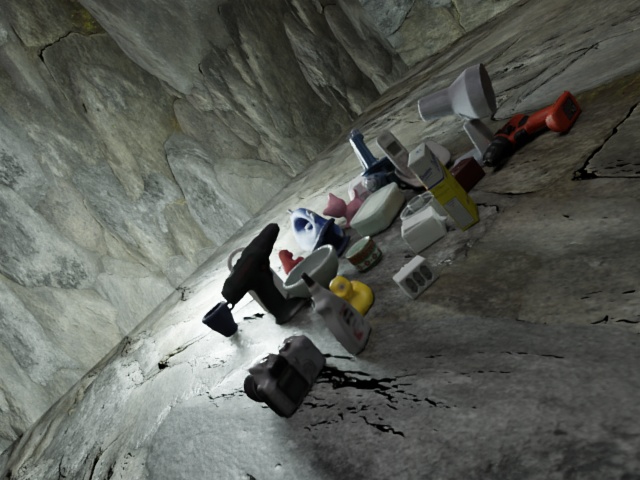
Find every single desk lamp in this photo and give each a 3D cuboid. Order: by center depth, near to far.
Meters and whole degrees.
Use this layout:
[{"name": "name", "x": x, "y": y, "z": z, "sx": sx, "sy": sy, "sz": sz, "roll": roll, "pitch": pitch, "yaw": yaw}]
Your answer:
[{"name": "desk lamp", "x": 0.344, "y": -0.280, "z": 1.349, "sx": 0.203, "sy": 0.214, "sz": 0.118, "roll": -31, "pitch": 17, "yaw": 36}]

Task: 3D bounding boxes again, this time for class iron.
[{"name": "iron", "x": -0.021, "y": -0.049, "z": 1.778, "sx": 0.119, "sy": 0.141, "sz": 0.257, "roll": -45, "pitch": 14, "yaw": -16}]

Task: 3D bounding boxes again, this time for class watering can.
[{"name": "watering can", "x": -0.177, "y": 0.101, "z": 1.615, "sx": 0.101, "sy": 0.194, "sz": 0.172, "roll": -50, "pitch": 16, "yaw": -32}]

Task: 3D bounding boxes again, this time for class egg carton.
[{"name": "egg carton", "x": 0.148, "y": -0.173, "z": 1.865, "sx": 0.107, "sy": 0.069, "sz": 0.150, "roll": -37, "pitch": 14, "yaw": 17}]

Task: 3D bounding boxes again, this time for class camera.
[{"name": "camera", "x": -0.084, "y": 0.251, "z": 1.083, "sx": 0.136, "sy": 0.101, "sz": 0.143, "roll": -25, "pitch": 21, "yaw": 49}]

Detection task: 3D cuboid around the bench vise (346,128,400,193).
[{"name": "bench vise", "x": 0.161, "y": -0.225, "z": 1.669, "sx": 0.121, "sy": 0.220, "sz": 0.207, "roll": -38, "pitch": 14, "yaw": 13}]

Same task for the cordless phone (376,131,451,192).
[{"name": "cordless phone", "x": 0.248, "y": -0.237, "z": 1.539, "sx": 0.148, "sy": 0.185, "sz": 0.094, "roll": -44, "pitch": 14, "yaw": -13}]

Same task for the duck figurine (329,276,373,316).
[{"name": "duck figurine", "x": 0.057, "y": 0.109, "z": 1.176, "sx": 0.077, "sy": 0.086, "sz": 0.105, "roll": -33, "pitch": 16, "yaw": 31}]

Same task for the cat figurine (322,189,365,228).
[{"name": "cat figurine", "x": 0.074, "y": -0.102, "z": 1.736, "sx": 0.127, "sy": 0.118, "sz": 0.067, "roll": -37, "pitch": 14, "yaw": 16}]

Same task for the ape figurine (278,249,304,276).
[{"name": "ape figurine", "x": -0.088, "y": 0.064, "z": 1.707, "sx": 0.076, "sy": 0.092, "sz": 0.077, "roll": -45, "pitch": 14, "yaw": -18}]

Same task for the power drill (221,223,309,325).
[{"name": "power drill", "x": -0.129, "y": 0.101, "z": 1.453, "sx": 0.230, "sy": 0.208, "sz": 0.075, "roll": -46, "pitch": 15, "yaw": -20}]

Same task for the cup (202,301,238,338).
[{"name": "cup", "x": -0.275, "y": 0.233, "z": 1.682, "sx": 0.117, "sy": 0.095, "sz": 0.092, "roll": -36, "pitch": 14, "yaw": 20}]

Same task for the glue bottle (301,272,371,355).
[{"name": "glue bottle", "x": 0.022, "y": 0.124, "z": 1.036, "sx": 0.037, "sy": 0.173, "sz": 0.078, "roll": -33, "pitch": 16, "yaw": 29}]

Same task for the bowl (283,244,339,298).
[{"name": "bowl", "x": -0.010, "y": 0.092, "z": 1.443, "sx": 0.167, "sy": 0.075, "sz": 0.167, "roll": -38, "pitch": 14, "yaw": 11}]

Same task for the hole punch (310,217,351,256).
[{"name": "hole punch", "x": 0.015, "y": 0.006, "z": 1.613, "sx": 0.101, "sy": 0.091, "sz": 0.109, "roll": -30, "pitch": 17, "yaw": 38}]
